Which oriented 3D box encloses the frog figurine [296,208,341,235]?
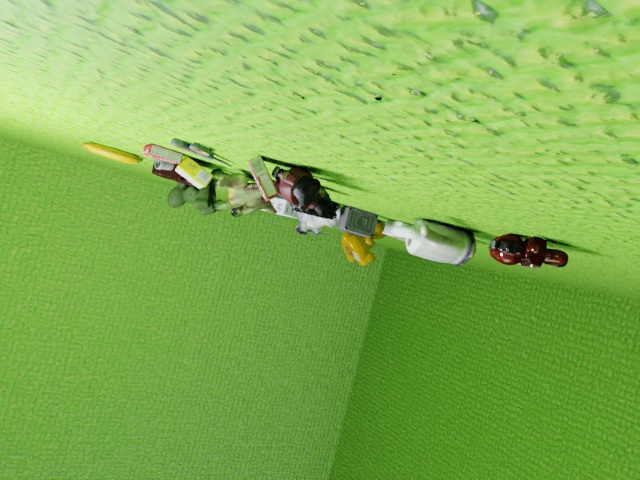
[{"bbox_3d":[0.005,-0.089,1.759,0.136,0.126,0.157,26,136,-33],"label":"frog figurine"}]

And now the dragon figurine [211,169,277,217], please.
[{"bbox_3d":[-0.172,-0.128,1.520,0.243,0.123,0.408,4,174,34],"label":"dragon figurine"}]

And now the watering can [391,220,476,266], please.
[{"bbox_3d":[0.313,0.003,1.377,0.224,0.104,0.347,14,179,-5],"label":"watering can"}]
